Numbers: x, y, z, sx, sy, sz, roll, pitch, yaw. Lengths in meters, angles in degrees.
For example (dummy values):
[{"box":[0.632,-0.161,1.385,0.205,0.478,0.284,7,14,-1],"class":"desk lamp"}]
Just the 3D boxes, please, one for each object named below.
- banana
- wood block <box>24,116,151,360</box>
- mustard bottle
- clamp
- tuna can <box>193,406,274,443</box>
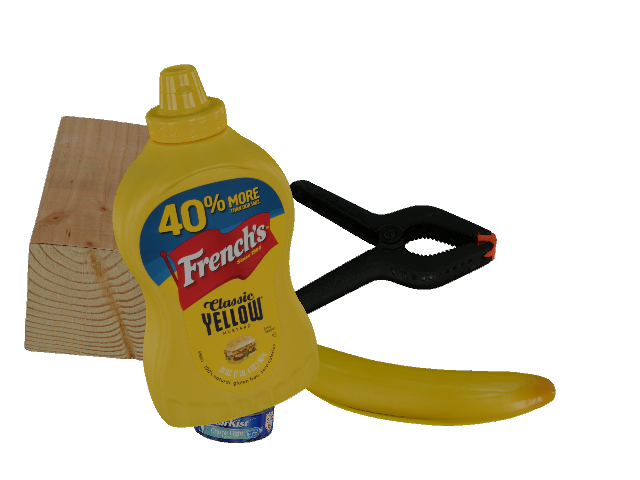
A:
[{"box":[0.054,0.094,0.720,0.198,0.037,0.069,10,35,27],"class":"banana"},{"box":[-0.168,-0.009,0.821,0.090,0.091,0.206,6,30,-11],"class":"wood block"},{"box":[-0.059,0.001,0.571,0.096,0.191,0.058,-15,23,-16],"class":"mustard bottle"},{"box":[0.060,0.013,1.018,0.210,0.164,0.036,5,-39,8],"class":"clamp"},{"box":[-0.091,0.181,1.120,0.086,0.034,0.086,4,12,-1],"class":"tuna can"}]
